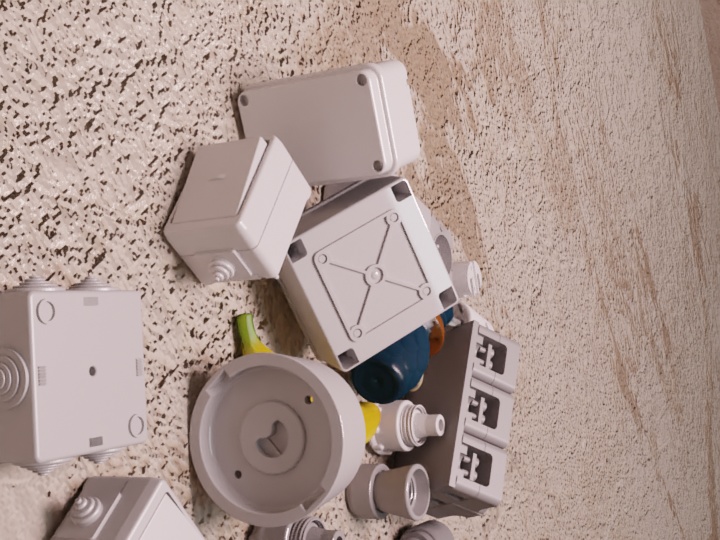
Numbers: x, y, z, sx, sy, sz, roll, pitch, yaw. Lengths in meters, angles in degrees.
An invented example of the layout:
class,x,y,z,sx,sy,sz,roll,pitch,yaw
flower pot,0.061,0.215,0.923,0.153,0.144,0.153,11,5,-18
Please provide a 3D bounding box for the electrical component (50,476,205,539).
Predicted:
class,x,y,z,sx,sy,sz,roll,pitch,yaw
electrical component,-0.124,0.157,0.589,0.096,0.061,0.061,65,34,-33

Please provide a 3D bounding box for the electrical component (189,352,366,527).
class,x,y,z,sx,sy,sz,roll,pitch,yaw
electrical component,-0.048,0.107,0.695,0.060,0.108,0.108,7,79,-67

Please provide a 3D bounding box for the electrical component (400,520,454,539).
class,x,y,z,sx,sy,sz,roll,pitch,yaw
electrical component,0.051,0.240,0.925,0.078,0.040,0.040,3,83,-62

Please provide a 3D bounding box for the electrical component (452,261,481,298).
class,x,y,z,sx,sy,sz,roll,pitch,yaw
electrical component,0.088,0.010,1.023,0.040,0.046,0.040,14,73,-60

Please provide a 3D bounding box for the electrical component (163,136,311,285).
class,x,y,z,sx,sy,sz,roll,pitch,yaw
electrical component,-0.082,-0.036,0.696,0.061,0.062,0.096,58,39,-41

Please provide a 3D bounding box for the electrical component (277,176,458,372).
class,x,y,z,sx,sy,sz,roll,pitch,yaw
electrical component,0.000,0.000,0.784,0.109,0.056,0.108,-31,109,-17

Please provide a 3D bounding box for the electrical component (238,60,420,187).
class,x,y,z,sx,sy,sz,roll,pitch,yaw
electrical component,-0.023,-0.102,0.763,0.057,0.113,0.078,-33,114,-60

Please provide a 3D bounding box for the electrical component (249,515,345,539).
class,x,y,z,sx,sy,sz,roll,pitch,yaw
electrical component,-0.041,0.186,0.738,0.043,0.062,0.043,16,72,-60

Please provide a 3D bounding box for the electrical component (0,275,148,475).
class,x,y,z,sx,sy,sz,roll,pitch,yaw
electrical component,-0.156,0.053,0.558,0.100,0.048,0.099,2,84,-62

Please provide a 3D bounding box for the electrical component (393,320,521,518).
class,x,y,z,sx,sy,sz,roll,pitch,yaw
electrical component,0.086,0.132,0.935,0.062,0.089,0.150,26,59,-25

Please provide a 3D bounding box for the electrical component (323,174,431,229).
class,x,y,z,sx,sy,sz,roll,pitch,yaw
electrical component,0.017,-0.037,0.881,0.096,0.062,0.061,37,54,-54

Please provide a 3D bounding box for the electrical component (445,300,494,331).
class,x,y,z,sx,sy,sz,roll,pitch,yaw
electrical component,0.093,0.060,1.018,0.047,0.055,0.055,42,50,-48

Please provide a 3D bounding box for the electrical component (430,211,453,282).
class,x,y,z,sx,sy,sz,roll,pitch,yaw
electrical component,0.061,-0.019,0.980,0.079,0.044,0.077,-49,128,-53

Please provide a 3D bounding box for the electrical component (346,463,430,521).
class,x,y,z,sx,sy,sz,roll,pitch,yaw
electrical component,0.023,0.178,0.865,0.045,0.055,0.045,16,71,-60

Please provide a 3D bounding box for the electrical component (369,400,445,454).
class,x,y,z,sx,sy,sz,roll,pitch,yaw
electrical component,0.039,0.130,0.897,0.048,0.062,0.048,17,70,-60
